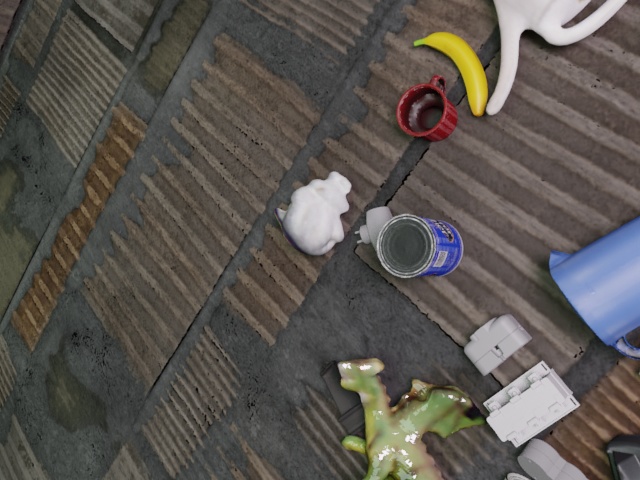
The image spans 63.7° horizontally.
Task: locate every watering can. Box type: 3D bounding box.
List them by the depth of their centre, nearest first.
[{"bbox_3d":[0.344,-0.388,0.830,0.343,0.104,0.228,-45,63,19],"label":"watering can"}]

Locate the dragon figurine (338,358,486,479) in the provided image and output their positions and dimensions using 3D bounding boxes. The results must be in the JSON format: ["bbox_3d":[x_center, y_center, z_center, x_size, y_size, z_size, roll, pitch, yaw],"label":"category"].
[{"bbox_3d":[0.178,0.360,0.870,0.413,0.122,0.241,38,100,13],"label":"dragon figurine"}]

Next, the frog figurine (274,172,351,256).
[{"bbox_3d":[0.003,-0.051,1.010,0.158,0.124,0.136,-36,101,16],"label":"frog figurine"}]
